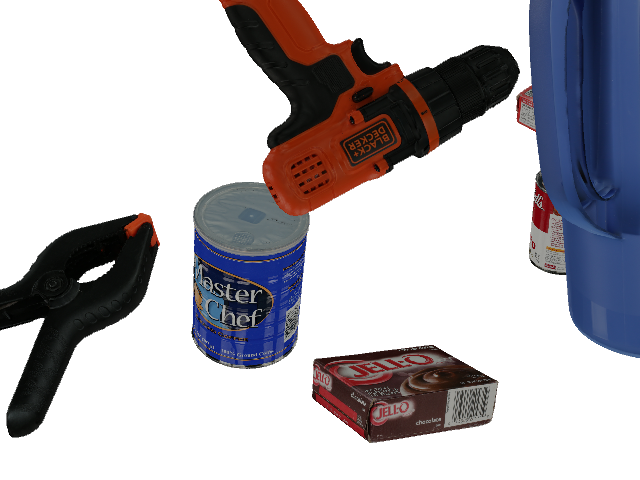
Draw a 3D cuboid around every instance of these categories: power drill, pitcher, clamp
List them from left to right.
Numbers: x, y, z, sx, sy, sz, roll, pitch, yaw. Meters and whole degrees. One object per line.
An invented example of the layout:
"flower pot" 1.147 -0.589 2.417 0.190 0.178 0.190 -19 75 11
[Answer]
"clamp" -0.180 0.039 0.691 0.120 0.039 0.171 27 54 19
"power drill" 0.017 -0.133 0.683 0.184 0.187 0.057 -30 6 -10
"pitcher" 0.177 -0.060 0.559 0.149 0.243 0.145 -4 22 4

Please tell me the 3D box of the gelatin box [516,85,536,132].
"gelatin box" 0.202 -0.098 0.794 0.073 0.030 0.089 -35 52 -28

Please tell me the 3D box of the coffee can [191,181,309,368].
"coffee can" -0.066 0.032 0.980 0.102 0.140 0.103 4 37 -3

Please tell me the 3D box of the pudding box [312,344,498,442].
"pudding box" 0.062 0.113 0.808 0.113 0.039 0.090 -1 15 -28

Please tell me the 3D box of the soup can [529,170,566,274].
"soup can" 0.265 -0.022 1.163 0.068 0.102 0.068 -1 34 1
